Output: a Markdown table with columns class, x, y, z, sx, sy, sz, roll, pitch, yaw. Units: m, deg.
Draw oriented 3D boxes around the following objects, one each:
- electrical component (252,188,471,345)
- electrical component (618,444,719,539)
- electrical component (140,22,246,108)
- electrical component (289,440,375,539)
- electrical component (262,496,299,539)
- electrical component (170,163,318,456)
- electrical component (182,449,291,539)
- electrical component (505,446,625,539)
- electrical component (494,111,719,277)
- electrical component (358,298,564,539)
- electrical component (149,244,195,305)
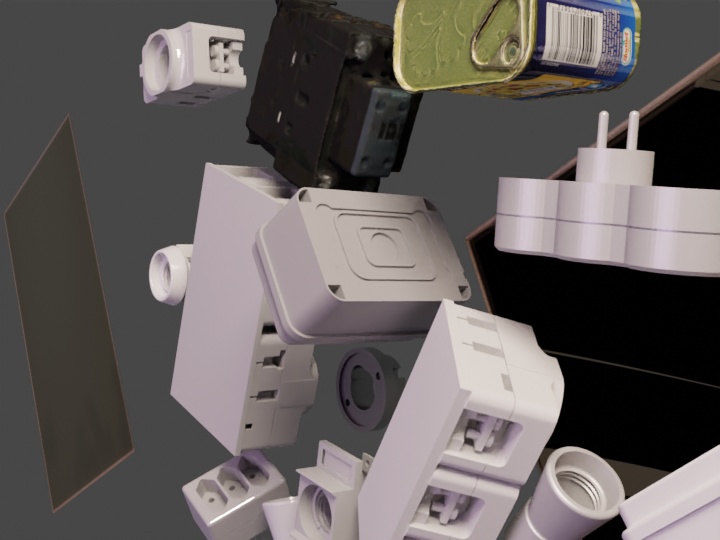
| class | x | y | z | sx | sy | sz | roll | pitch | yaw |
| --- | --- | --- | --- | --- | --- | --- | --- | --- | --- |
| electrical component | 0.000 | 0.000 | 0.644 | 0.057 | 0.113 | 0.078 | -43 | 58 | 42 |
| electrical component | 0.173 | 0.098 | 0.442 | 0.113 | 0.078 | 0.057 | -47 | 57 | 43 |
| electrical component | -0.141 | -0.166 | 0.878 | 0.089 | 0.056 | 0.050 | -6 | 86 | 53 |
| electrical component | -0.006 | 0.154 | 0.696 | 0.042 | 0.064 | 0.081 | 20 | 106 | 52 |
| electrical component | -0.044 | 0.190 | 0.764 | 0.045 | 0.045 | 0.055 | -19 | 76 | 52 |
| electrical component | -0.077 | 0.026 | 0.792 | 0.105 | 0.060 | 0.186 | 30 | 114 | 49 |
| electrical component | -0.087 | 0.185 | 0.812 | 0.047 | 0.066 | 0.076 | 41 | 151 | 45 |
| electrical component | 0.104 | 0.130 | 0.567 | 0.044 | 0.044 | 0.065 | 59 | 139 | 34 |
| electrical component | 0.124 | -0.041 | 0.527 | 0.138 | 0.052 | 0.073 | 11 | 99 | 53 |
| electrical component | 0.053 | 0.107 | 0.597 | 0.089 | 0.062 | 0.150 | -93 | 21 | -62 |
| electrical component | -0.138 | 0.004 | 0.878 | 0.066 | 0.055 | 0.048 | 51 | 129 | 40 |
